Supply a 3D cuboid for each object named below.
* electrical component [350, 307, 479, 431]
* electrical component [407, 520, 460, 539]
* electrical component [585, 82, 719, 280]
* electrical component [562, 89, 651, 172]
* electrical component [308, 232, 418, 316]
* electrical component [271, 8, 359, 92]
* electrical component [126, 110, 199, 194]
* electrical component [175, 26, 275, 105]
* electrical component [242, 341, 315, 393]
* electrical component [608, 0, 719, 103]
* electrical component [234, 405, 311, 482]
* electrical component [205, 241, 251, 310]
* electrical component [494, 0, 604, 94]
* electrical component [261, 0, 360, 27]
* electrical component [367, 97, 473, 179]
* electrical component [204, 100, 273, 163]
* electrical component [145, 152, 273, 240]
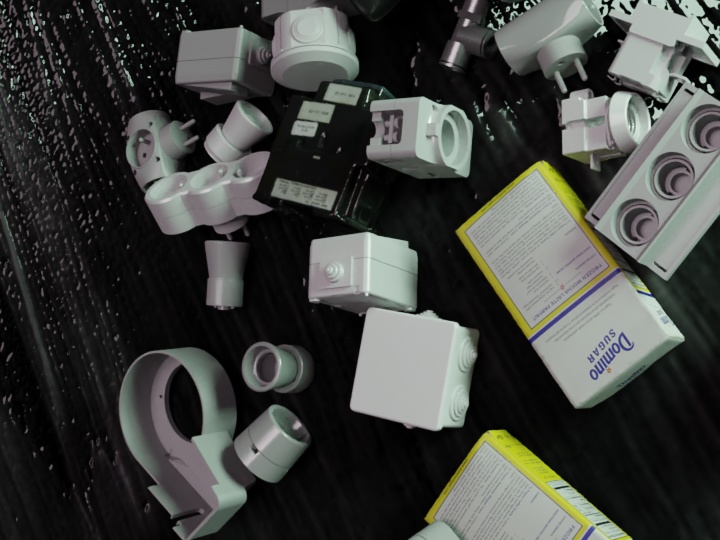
[{"bbox_3d":[0.047,0.082,0.896,0.100,0.048,0.099,9,88,35],"label":"electrical component"},{"bbox_3d":[0.044,0.247,0.840,0.053,0.059,0.095,49,143,21],"label":"electrical component"},{"bbox_3d":[0.235,-0.062,0.783,0.079,0.063,0.121,44,107,31],"label":"electrical component"},{"bbox_3d":[0.190,-0.111,0.832,0.055,0.048,0.066,-7,78,41],"label":"electrical component"},{"bbox_3d":[0.000,0.000,0.912,0.062,0.096,0.061,-7,75,33],"label":"electrical component"},{"bbox_3d":[-0.042,-0.199,0.983,0.080,0.080,0.051,-14,70,32],"label":"electrical component"},{"bbox_3d":[-0.195,-0.127,1.096,0.079,0.044,0.077,-25,69,28],"label":"electrical component"},{"bbox_3d":[-0.125,-0.197,1.048,0.096,0.062,0.061,4,85,34],"label":"electrical component"},{"bbox_3d":[-0.073,0.089,0.973,0.045,0.055,0.045,-6,80,33],"label":"electrical component"},{"bbox_3d":[0.225,-0.165,0.817,0.081,0.042,0.063,32,97,34],"label":"electrical component"},{"bbox_3d":[-0.077,0.155,0.967,0.047,0.055,0.055,-47,60,15],"label":"electrical component"},{"bbox_3d":[-0.129,0.006,1.033,0.044,0.044,0.065,2,89,34],"label":"electrical component"},{"bbox_3d":[0.158,-0.180,0.865,0.077,0.043,0.079,-30,67,27],"label":"electrical component"},{"bbox_3d":[-0.045,-0.257,1.010,0.089,0.050,0.055,-8,78,33],"label":"electrical component"},{"bbox_3d":[0.055,-0.109,0.896,0.056,0.089,0.050,1,83,34],"label":"electrical component"},{"bbox_3d":[-0.118,-0.130,1.044,0.055,0.045,0.045,-45,61,21],"label":"electrical component"},{"bbox_3d":[-0.130,-0.060,1.032,0.138,0.073,0.052,-12,34,18],"label":"electrical component"}]
